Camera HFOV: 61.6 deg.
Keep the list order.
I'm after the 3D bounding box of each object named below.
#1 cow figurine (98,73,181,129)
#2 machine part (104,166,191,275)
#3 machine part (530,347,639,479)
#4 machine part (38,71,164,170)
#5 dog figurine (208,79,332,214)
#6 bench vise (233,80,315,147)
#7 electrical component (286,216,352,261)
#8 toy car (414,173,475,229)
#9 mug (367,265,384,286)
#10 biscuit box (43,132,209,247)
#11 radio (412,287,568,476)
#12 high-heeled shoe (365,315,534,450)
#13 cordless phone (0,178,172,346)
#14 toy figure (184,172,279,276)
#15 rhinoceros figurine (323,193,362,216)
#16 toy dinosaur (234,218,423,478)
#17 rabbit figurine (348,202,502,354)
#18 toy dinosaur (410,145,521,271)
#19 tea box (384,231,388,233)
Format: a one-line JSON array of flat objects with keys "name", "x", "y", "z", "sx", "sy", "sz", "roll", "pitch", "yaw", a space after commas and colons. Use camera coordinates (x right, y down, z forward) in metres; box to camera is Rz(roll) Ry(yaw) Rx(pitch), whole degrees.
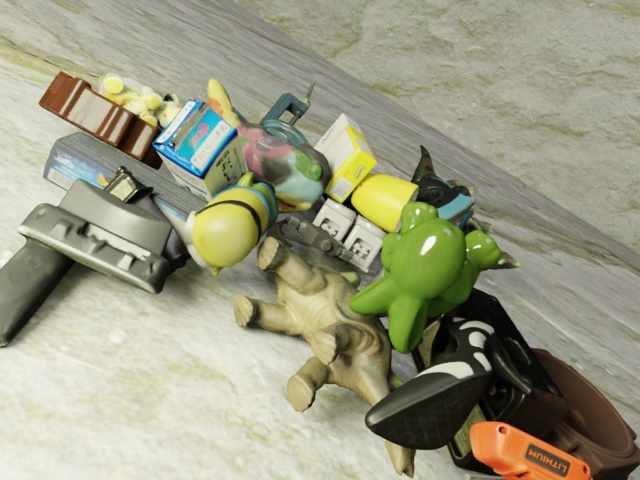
[{"name": "cow figurine", "x": -0.306, "y": -0.239, "z": 0.947, "sx": 0.167, "sy": 0.068, "sz": 0.098, "roll": 19, "pitch": 21, "yaw": -29}, {"name": "machine part", "x": -0.210, "y": -0.015, "z": 0.631, "sx": 0.139, "sy": 0.084, "sz": 0.039, "roll": 44, "pitch": 0, "yaw": 7}, {"name": "machine part", "x": 0.322, "y": 0.242, "z": 0.740, "sx": 0.201, "sy": 0.087, "sz": 0.202, "roll": 12, "pitch": 32, "yaw": -37}, {"name": "machine part", "x": -0.291, "y": -0.161, "z": 0.747, "sx": 0.179, "sy": 0.056, "sz": 0.179, "roll": 29, "pitch": -3, "yaw": 2}, {"name": "dog figurine", "x": -0.105, "y": -0.145, "z": 0.833, "sx": 0.192, "sy": 0.108, "sz": 0.219, "roll": 9, "pitch": -29, "yaw": 52}, {"name": "bench vise", "x": -0.095, "y": -0.206, "z": 1.012, "sx": 0.223, "sy": 0.129, "sz": 0.240, "roll": 36, "pitch": 56, "yaw": -8}, {"name": "electrical component", "x": -0.002, "y": -0.002, "z": 0.733, "sx": 0.094, "sy": 0.021, "sz": 0.063, "roll": 29, "pitch": 8, "yaw": -26}, {"name": "toy car", "x": 0.208, "y": -0.048, "z": 0.981, "sx": 0.162, "sy": 0.109, "sz": 0.102, "roll": 42, "pitch": -21, "yaw": 56}, {"name": "mug", "x": 0.135, "y": 0.067, "z": 0.826, "sx": 0.081, "sy": 0.107, "sz": 0.110, "roll": 6, "pitch": 32, "yaw": -42}, {"name": "biscuit box", "x": -0.242, "y": -0.061, "z": 0.685, "sx": 0.203, "sy": 0.059, "sz": 0.063, "roll": 30, "pitch": 25, "yaw": -4}, {"name": "radio", "x": 0.201, "y": 0.165, "z": 0.687, "sx": 0.073, "sy": 0.131, "sz": 0.230, "roll": 24, "pitch": 25, "yaw": -22}, {"name": "high-heeled shoe", "x": 0.110, "y": 0.124, "z": 0.546, "sx": 0.248, "sy": 0.086, "sz": 0.145, "roll": 4, "pitch": 23, "yaw": -38}, {"name": "cordless phone", "x": -0.231, "y": 0.039, "z": 0.510, "sx": 0.146, "sy": 0.088, "sz": 0.184, "roll": 28, "pitch": 35, "yaw": -10}, {"name": "toy figure", "x": -0.099, "y": -0.030, "z": 0.658, "sx": 0.082, "sy": 0.089, "sz": 0.180, "roll": 52, "pitch": 29, "yaw": -7}, {"name": "rhinoceros figurine", "x": 0.033, "y": -0.092, "z": 1.025, "sx": 0.112, "sy": 0.073, "sz": 0.190, "roll": 33, "pitch": 1, "yaw": -30}, {"name": "toy dinosaur", "x": -0.001, "y": 0.081, "z": 0.660, "sx": 0.198, "sy": 0.105, "sz": 0.472, "roll": 21, "pitch": 23, "yaw": -39}, {"name": "rabbit figurine", "x": 0.100, "y": 0.028, "z": 0.560, "sx": 0.121, "sy": 0.159, "sz": 0.170, "roll": 40, "pitch": -1, "yaw": 16}, {"name": "toy dinosaur", "x": 0.252, "y": -0.065, "z": 1.133, "sx": 0.192, "sy": 0.131, "sz": 0.405, "roll": 12, "pitch": 41, "yaw": -49}, {"name": "tea box", "x": 0.130, "y": -0.044, "z": 1.079, "sx": 0.098, "sy": 0.068, "sz": 0.170, "roll": 29, "pitch": 22, "yaw": -12}]
